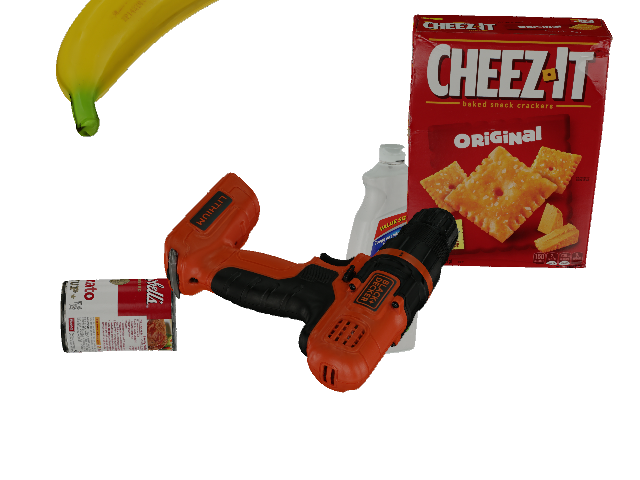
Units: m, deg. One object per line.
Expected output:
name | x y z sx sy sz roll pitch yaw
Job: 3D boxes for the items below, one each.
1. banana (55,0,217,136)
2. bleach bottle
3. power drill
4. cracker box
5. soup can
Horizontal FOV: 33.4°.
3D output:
banana | -0.065 -0.123 0.539 0.070 0.197 0.037 39 -23 18
bleach bottle | 0.072 0.010 1.290 0.102 0.251 0.068 -3 16 -17
power drill | -0.007 0.013 0.801 0.188 0.057 0.184 21 46 22
cracker box | 0.158 -0.083 0.931 0.164 0.214 0.072 2 25 4
soup can | -0.184 0.069 0.981 0.102 0.068 0.068 -1 0 -7
